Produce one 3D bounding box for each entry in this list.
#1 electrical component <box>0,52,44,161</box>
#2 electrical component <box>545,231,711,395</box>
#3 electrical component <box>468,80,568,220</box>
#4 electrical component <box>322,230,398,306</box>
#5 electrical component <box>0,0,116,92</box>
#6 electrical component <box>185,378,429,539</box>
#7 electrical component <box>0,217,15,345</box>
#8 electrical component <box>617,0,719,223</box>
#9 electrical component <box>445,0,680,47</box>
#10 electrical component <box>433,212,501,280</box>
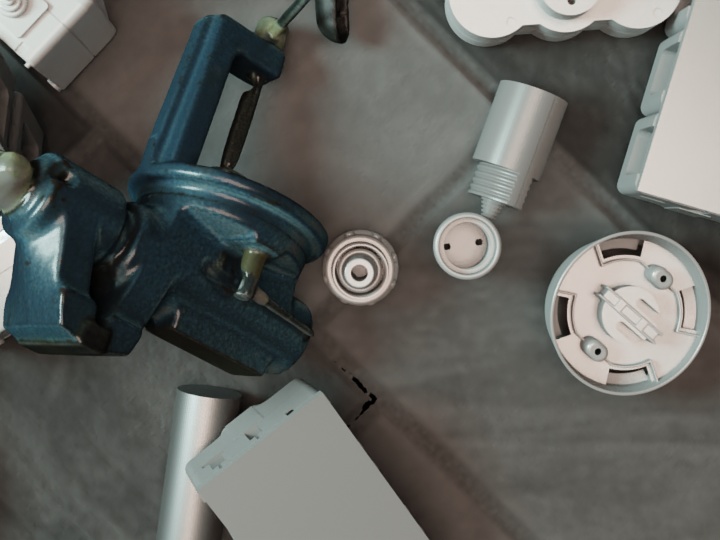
[{"bbox_3d":[-0.291,-0.082,0.622,0.186,0.105,0.060,-4,62,1],"label":"electrical component"},{"bbox_3d":[0.160,0.025,0.651,0.099,0.064,0.099,0,93,0],"label":"electrical component"},{"bbox_3d":[0.092,-0.070,0.657,0.043,0.043,0.081,20,93,0],"label":"electrical component"},{"bbox_3d":[0.000,0.000,0.652,0.048,0.062,0.048,0,93,1],"label":"electrical component"},{"bbox_3d":[-0.187,-0.154,0.628,0.062,0.096,0.061,42,88,-2],"label":"electrical component"},{"bbox_3d":[-0.024,0.151,0.644,0.089,0.062,0.150,-38,105,-11],"label":"electrical component"},{"bbox_3d":[-0.223,0.010,0.656,0.096,0.061,0.061,-31,93,2],"label":"electrical component"},{"bbox_3d":[0.222,-0.106,0.644,0.089,0.061,0.150,16,93,0],"label":"electrical component"},{"bbox_3d":[0.121,-0.166,0.636,0.138,0.073,0.052,-3,93,1],"label":"electrical component"},{"bbox_3d":[0.064,-0.015,0.659,0.040,0.046,0.040,0,93,1],"label":"electrical component"}]
